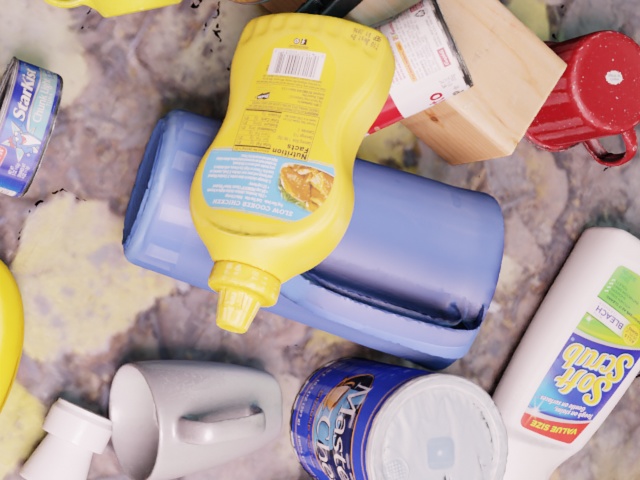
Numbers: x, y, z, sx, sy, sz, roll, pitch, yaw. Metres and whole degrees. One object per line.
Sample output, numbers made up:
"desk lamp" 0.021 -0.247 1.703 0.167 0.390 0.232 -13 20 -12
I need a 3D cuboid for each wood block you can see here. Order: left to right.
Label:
"wood block" 0.066 -0.155 0.789 0.206 0.091 0.090 38 75 -18

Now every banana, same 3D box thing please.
"banana" -0.235 0.092 0.690 0.069 0.037 0.198 14 82 -5

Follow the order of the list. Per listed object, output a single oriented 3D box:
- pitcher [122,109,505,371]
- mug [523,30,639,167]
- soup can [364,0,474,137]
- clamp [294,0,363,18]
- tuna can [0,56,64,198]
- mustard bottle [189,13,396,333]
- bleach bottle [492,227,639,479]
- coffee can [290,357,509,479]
"pitcher" -0.005 0.001 0.724 0.242 0.149 0.145 17 69 -15
"mug" 0.215 -0.110 0.854 0.093 0.082 0.117 -33 101 -20
"soup can" 0.042 -0.111 0.705 0.102 0.068 0.068 -24 99 12
"clamp" 0.057 -0.205 0.701 0.209 0.036 0.165 -7 120 -34
"tuna can" -0.194 -0.071 0.682 0.033 0.086 0.086 19 82 -23
"mustard bottle" -0.024 -0.038 0.624 0.096 0.058 0.191 11 71 18
"bleach bottle" 0.197 0.117 0.854 0.102 0.068 0.250 36 78 -18
"coffee can" 0.051 0.138 0.748 0.102 0.140 0.103 1 89 -23
